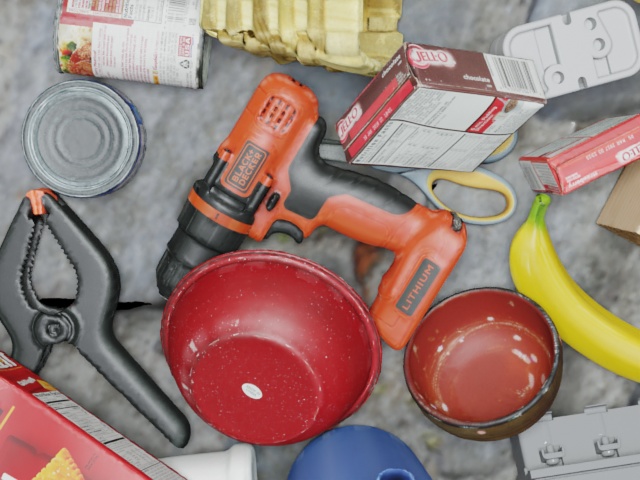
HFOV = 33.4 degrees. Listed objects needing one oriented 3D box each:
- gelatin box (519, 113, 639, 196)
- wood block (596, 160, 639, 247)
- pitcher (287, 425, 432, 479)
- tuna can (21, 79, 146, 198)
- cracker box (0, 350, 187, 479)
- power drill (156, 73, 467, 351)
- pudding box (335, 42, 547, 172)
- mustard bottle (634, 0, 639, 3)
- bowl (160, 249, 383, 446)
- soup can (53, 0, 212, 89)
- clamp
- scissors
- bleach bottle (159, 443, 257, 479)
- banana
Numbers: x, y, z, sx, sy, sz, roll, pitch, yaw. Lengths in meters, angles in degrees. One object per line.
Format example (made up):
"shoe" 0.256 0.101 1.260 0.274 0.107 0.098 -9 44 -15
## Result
"gelatin box" 0.188 -0.060 0.753 0.073 0.089 0.030 -25 95 0
"wood block" 0.294 -0.080 0.755 0.090 0.091 0.206 27 93 -5
"pitcher" 0.031 0.212 0.692 0.149 0.243 0.145 -43 95 2
"tuna can" -0.169 -0.072 0.767 0.086 0.034 0.086 0 95 -2
"cracker box" -0.195 0.193 0.712 0.214 0.072 0.164 33 87 8
"power drill" -0.005 0.001 0.762 0.187 0.057 0.184 30 104 -5
"pudding box" 0.080 -0.085 0.709 0.113 0.090 0.039 3 59 -32
"mustard bottle" 0.229 -0.211 0.719 0.192 0.058 0.096 42 92 23
"bowl" -0.040 0.089 0.742 0.162 0.055 0.162 5 119 8
"soup can" -0.128 -0.144 0.745 0.102 0.068 0.068 6 94 -3
"clamp" -0.197 0.069 0.776 0.164 0.036 0.210 -14 95 1
"scissors" 0.058 -0.076 0.784 0.201 0.016 0.096 24 92 -4
"bleach bottle" -0.170 0.208 0.776 0.251 0.068 0.102 -4 93 1
"banana" 0.201 0.054 0.779 0.197 0.070 0.037 43 47 -11
